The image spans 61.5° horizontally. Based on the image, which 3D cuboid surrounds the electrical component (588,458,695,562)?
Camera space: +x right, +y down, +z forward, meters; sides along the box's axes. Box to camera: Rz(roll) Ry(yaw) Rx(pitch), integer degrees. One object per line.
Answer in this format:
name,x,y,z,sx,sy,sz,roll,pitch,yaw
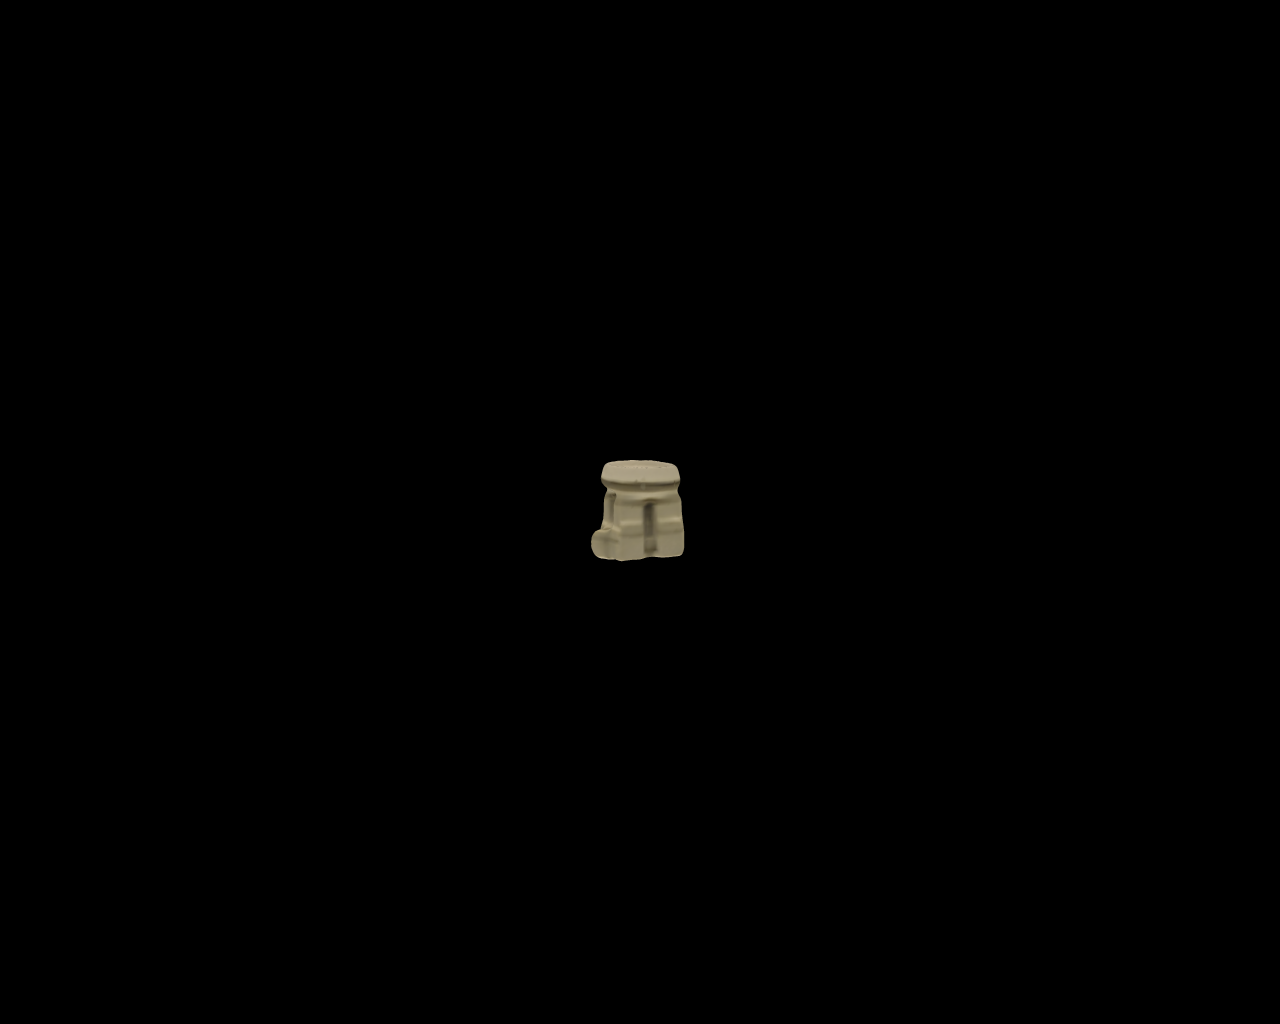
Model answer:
electrical component,0.001,-0.003,0.650,0.066,0.055,0.048,-4,12,-20
